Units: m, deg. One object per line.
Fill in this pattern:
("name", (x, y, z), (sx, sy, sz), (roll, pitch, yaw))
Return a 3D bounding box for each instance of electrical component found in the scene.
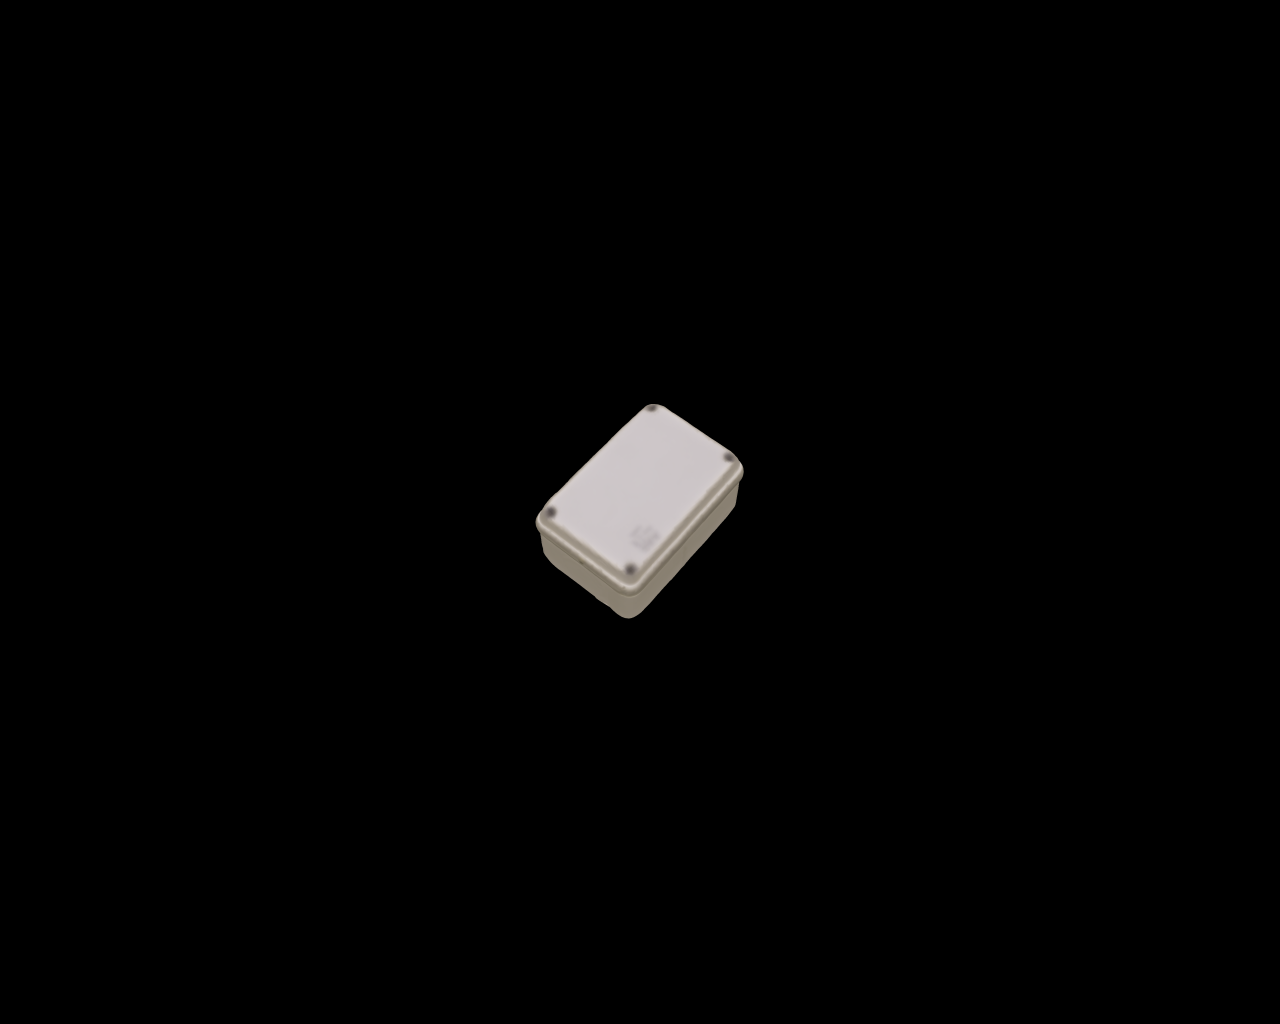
("electrical component", (0.001, -0.003, 0.650), (0.078, 0.113, 0.057), (36, -24, 18))
